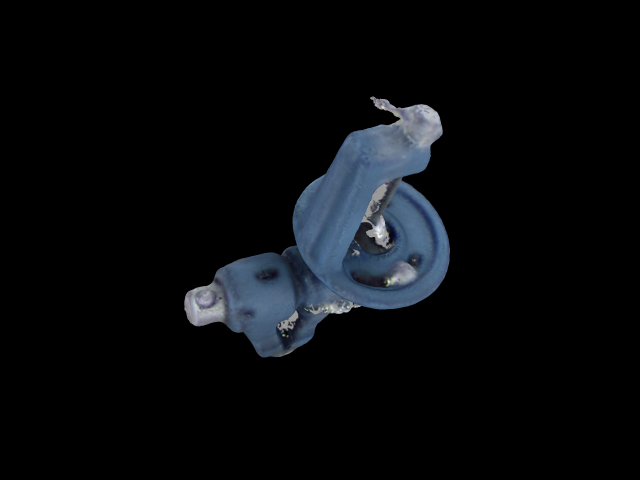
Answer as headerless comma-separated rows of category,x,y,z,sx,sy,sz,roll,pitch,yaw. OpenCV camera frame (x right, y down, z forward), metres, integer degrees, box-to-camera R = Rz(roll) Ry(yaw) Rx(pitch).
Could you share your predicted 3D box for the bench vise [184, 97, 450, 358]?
bench vise,0.011,0.010,0.396,0.208,0.220,0.121,-39,69,-17
